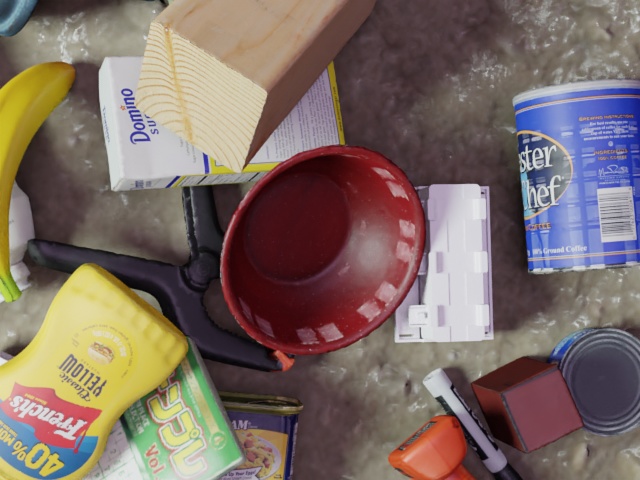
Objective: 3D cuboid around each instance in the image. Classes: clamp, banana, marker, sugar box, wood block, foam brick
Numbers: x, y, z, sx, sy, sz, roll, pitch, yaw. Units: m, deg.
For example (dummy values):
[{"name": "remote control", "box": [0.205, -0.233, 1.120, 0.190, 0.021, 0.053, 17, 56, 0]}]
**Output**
[{"name": "clamp", "box": [-0.103, 0.027, 0.803, 0.164, 0.036, 0.210, -38, 96, -21]}, {"name": "banana", "box": [-0.219, -0.058, 0.753, 0.037, 0.069, 0.197, -1, 63, 19]}, {"name": "marker", "box": [0.124, 0.156, 0.850, 0.020, 0.020, 0.121, -37, 93, -9]}, {"name": "sugar box", "box": [-0.072, -0.089, 0.795, 0.176, 0.048, 0.093, -5, 80, -20]}, {"name": "wood block", "box": [-0.032, -0.159, 0.754, 0.090, 0.091, 0.205, 33, 54, 4]}, {"name": "foam brick", "box": [0.159, 0.127, 0.828, 0.053, 0.078, 0.051, -25, 92, -8]}]

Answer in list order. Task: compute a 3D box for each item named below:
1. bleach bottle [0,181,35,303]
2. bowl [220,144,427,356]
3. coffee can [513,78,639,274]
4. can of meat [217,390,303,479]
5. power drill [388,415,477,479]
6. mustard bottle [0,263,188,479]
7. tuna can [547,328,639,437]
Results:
[{"name": "bleach bottle", "box": [-0.290, -0.065, 0.772, 0.102, 0.068, 0.251, -30, 95, -13]}, {"name": "bowl", "box": [-0.005, 0.001, 0.783, 0.161, 0.055, 0.162, -10, 114, -22]}, {"name": "coffee can", "box": [0.207, -0.047, 0.830, 0.102, 0.103, 0.140, -5, 89, -9]}, {"name": "can of meat", "box": [-0.068, 0.159, 0.801, 0.102, 0.057, 0.084, 6, 89, -8]}, {"name": "power drill", "box": [0.131, 0.216, 0.776, 0.057, 0.184, 0.188, -37, 84, -9]}, {"name": "mustard bottle", "box": [-0.185, 0.116, 0.738, 0.096, 0.058, 0.191, 40, 86, -11]}, {"name": "tuna can", "box": [0.226, 0.113, 0.861, 0.086, 0.034, 0.086, 0, 87, -9]}]
